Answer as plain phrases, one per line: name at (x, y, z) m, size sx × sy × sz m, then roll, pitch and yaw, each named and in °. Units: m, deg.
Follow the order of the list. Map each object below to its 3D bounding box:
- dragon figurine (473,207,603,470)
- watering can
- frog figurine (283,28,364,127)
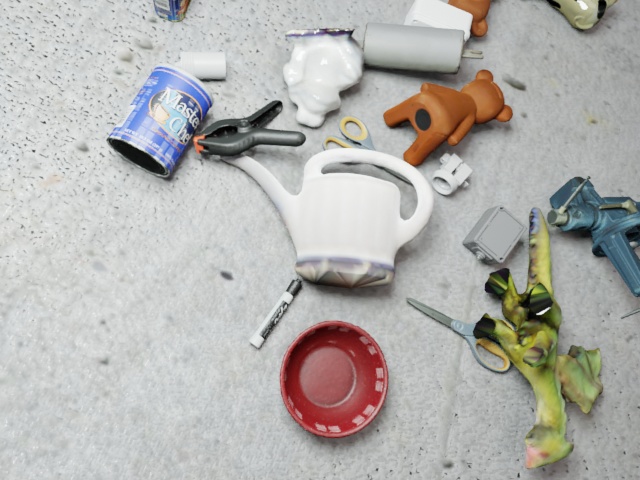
dragon figurine at (0.380, 0.159, 0.839) m, size 0.240 × 0.121 × 0.419 m, roll 44°, pitch 56°, yaw -21°
watering can at (0.002, -0.041, 0.807) m, size 0.348 × 0.102 × 0.227 m, roll 5°, pitch 75°, yaw 3°
frog figurine at (0.006, -0.276, 0.877) m, size 0.137 × 0.125 × 0.157 m, roll -3°, pitch 112°, yaw -4°
